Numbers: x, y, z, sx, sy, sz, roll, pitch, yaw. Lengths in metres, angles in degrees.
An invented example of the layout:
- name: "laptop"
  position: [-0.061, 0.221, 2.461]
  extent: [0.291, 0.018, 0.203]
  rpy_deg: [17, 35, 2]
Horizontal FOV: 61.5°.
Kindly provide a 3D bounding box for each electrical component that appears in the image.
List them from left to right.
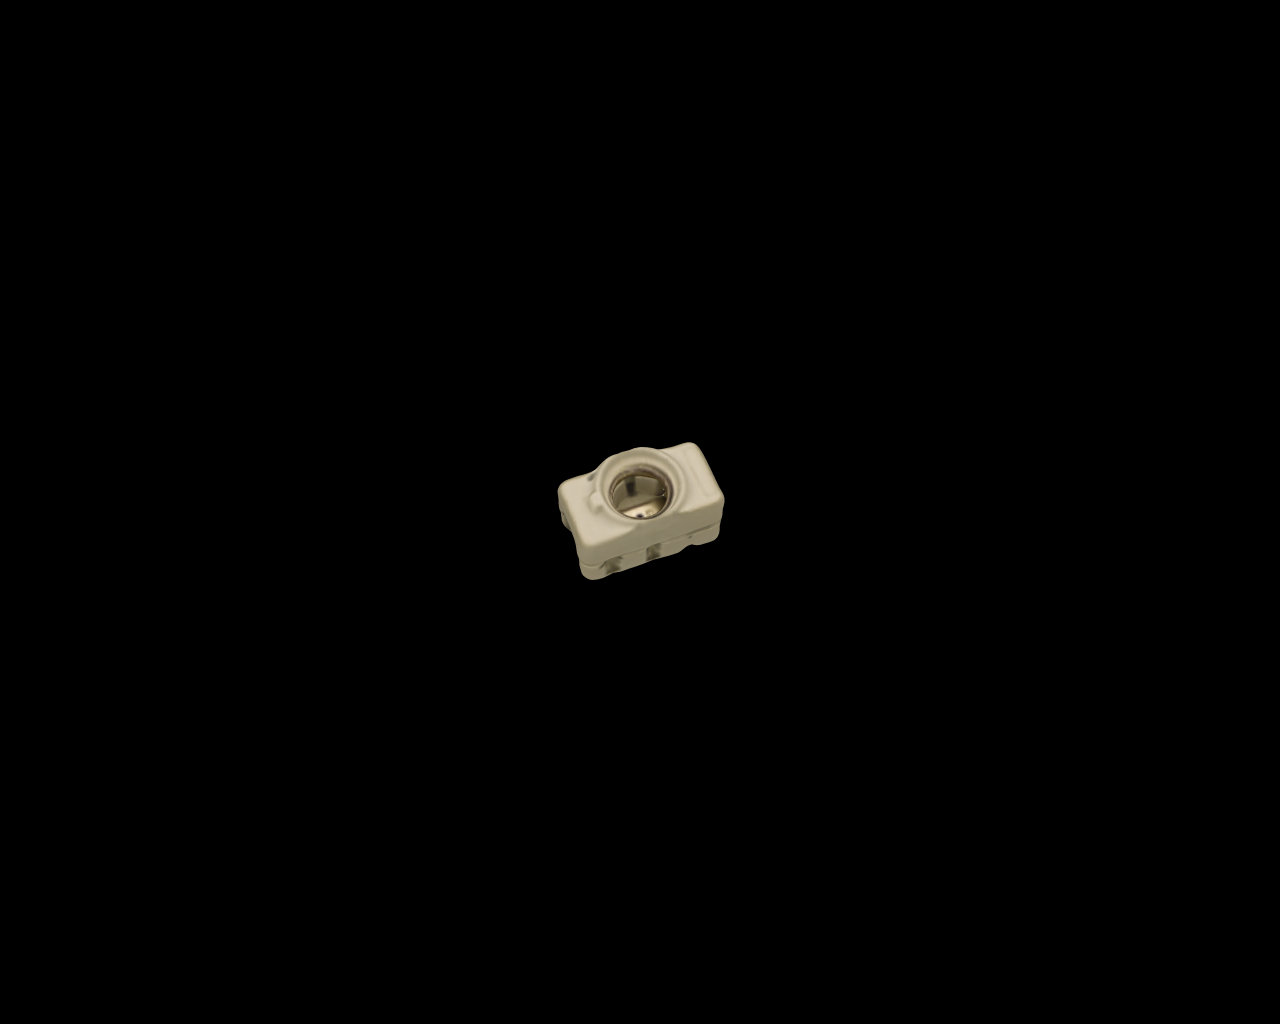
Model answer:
- name: "electrical component"
  position: [0.001, -0.003, 0.650]
  extent: [0.089, 0.050, 0.055]
  rpy_deg: [-18, -28, -10]
